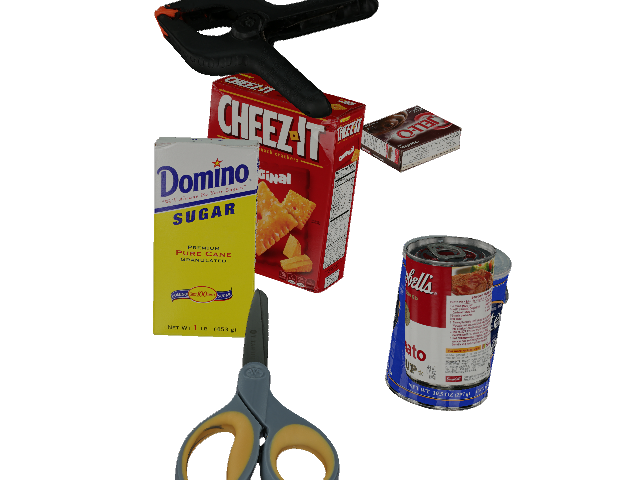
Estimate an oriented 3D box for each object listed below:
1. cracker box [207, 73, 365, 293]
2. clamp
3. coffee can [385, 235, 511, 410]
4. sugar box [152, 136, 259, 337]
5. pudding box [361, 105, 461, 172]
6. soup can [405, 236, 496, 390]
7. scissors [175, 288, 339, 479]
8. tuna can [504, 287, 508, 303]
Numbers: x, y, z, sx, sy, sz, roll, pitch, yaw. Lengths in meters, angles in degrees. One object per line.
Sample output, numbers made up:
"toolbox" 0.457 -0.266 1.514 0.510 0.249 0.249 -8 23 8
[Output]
"cracker box" -0.048 -0.065 1.199 0.164 0.214 0.072 19 28 24
"clamp" -0.042 -0.163 0.822 0.172 0.120 0.039 22 -32 20
"coffee can" 0.122 0.078 1.030 0.103 0.140 0.103 6 20 -2
"sugar box" -0.103 -0.003 0.961 0.093 0.176 0.048 1 13 -2
"pudding box" 0.122 -0.140 1.464 0.113 0.039 0.090 -25 39 -30
"soup can" 0.098 0.055 0.815 0.068 0.102 0.068 -1 16 0
"scissors" -0.022 0.091 0.625 0.096 0.016 0.201 11 32 11
"tuna can" 0.184 0.047 1.272 0.033 0.086 0.086 -31 8 -14
